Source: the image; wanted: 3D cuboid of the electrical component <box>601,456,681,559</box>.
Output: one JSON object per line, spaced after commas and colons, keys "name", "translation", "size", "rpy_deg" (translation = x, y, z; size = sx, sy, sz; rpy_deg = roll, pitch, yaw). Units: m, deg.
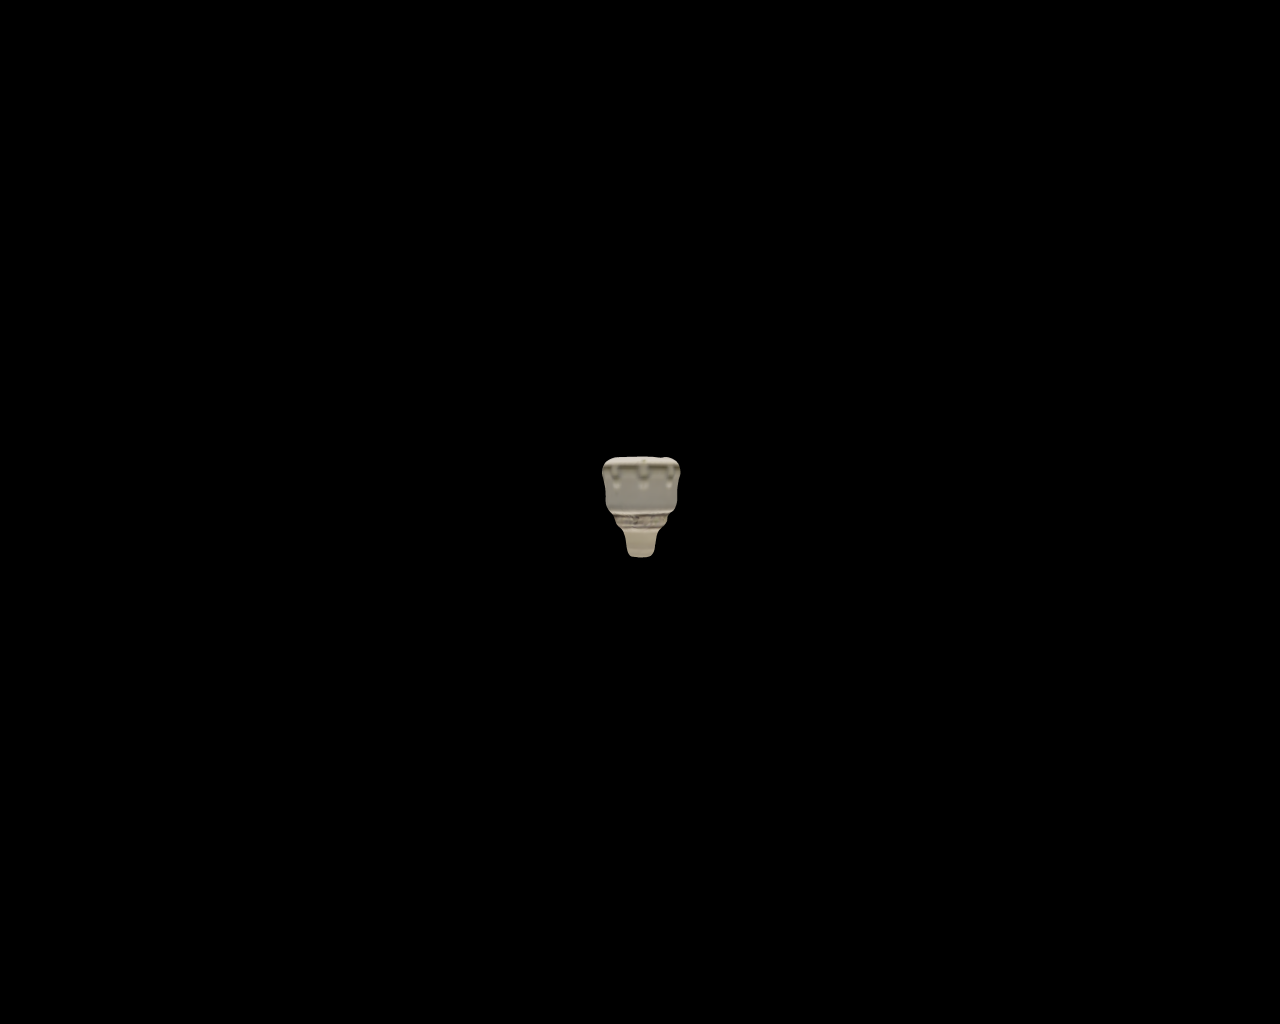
{"name": "electrical component", "translation": [0.001, -0.003, 0.650], "size": [0.048, 0.062, 0.048], "rpy_deg": [0, 0, 0]}
